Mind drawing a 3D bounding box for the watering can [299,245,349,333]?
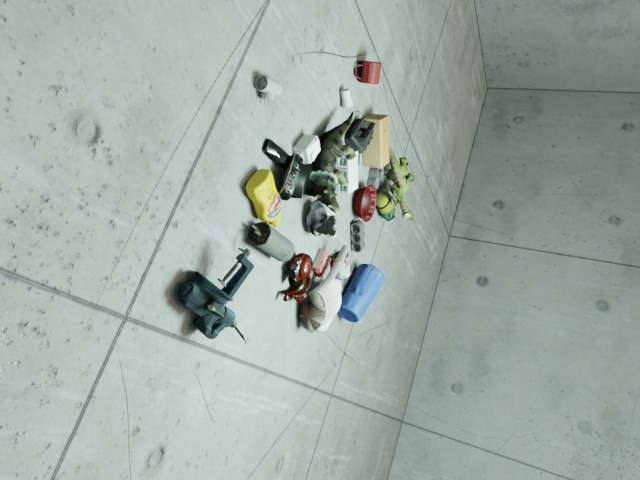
[{"bbox_3d":[0.021,0.197,1.908,0.226,0.104,0.343,-22,126,-59],"label":"watering can"}]

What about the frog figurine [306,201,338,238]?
[{"bbox_3d":[0.006,-0.093,1.839,0.135,0.122,0.163,56,14,-43],"label":"frog figurine"}]

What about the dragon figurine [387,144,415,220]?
[{"bbox_3d":[0.353,-0.268,2.349,0.403,0.121,0.248,63,22,-26],"label":"dragon figurine"}]
